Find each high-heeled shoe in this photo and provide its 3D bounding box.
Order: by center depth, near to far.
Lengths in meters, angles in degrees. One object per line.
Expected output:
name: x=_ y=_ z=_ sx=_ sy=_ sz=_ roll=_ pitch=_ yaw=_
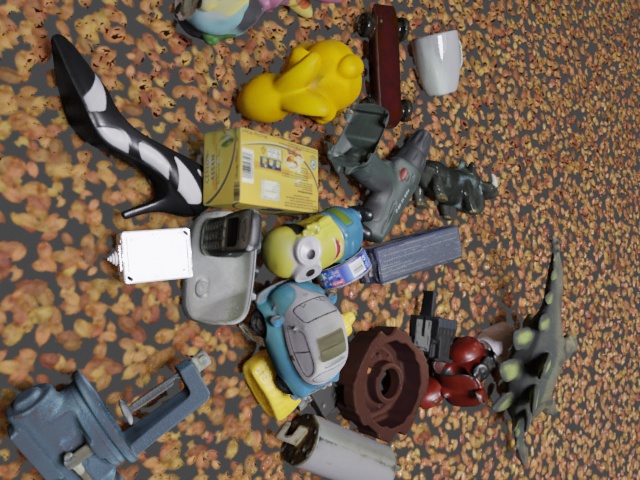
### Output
high-heeled shoe: x=-0.214 y=-0.137 z=0.657 sx=0.145 sy=0.086 sz=0.248 roll=-29 pitch=110 yaw=-34

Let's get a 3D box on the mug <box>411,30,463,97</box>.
mug: x=0.219 y=-0.318 z=0.975 sx=0.109 sy=0.081 sz=0.107 roll=-24 pitch=112 yaw=-40

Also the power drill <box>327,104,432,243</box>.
power drill: x=0.099 y=-0.125 z=0.848 sx=0.232 sy=0.086 sz=0.207 roll=-64 pitch=152 yaw=-12

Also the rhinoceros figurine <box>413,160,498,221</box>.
rhinoceros figurine: x=0.251 y=-0.095 z=0.989 sx=0.190 sy=0.073 sz=0.112 roll=10 pitch=72 yaw=-32

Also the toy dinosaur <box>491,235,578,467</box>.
toy dinosaur: x=0.399 y=0.212 z=0.983 sx=0.198 sy=0.105 sz=0.470 roll=-14 pitch=111 yaw=-54

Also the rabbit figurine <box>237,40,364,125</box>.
rabbit figurine: x=-0.030 y=-0.208 z=0.762 sx=0.173 sy=0.162 sz=0.121 roll=-20 pitch=112 yaw=-16

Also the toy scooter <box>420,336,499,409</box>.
toy scooter: x=0.248 y=0.232 z=0.926 sx=0.184 sy=0.135 sz=0.075 roll=-34 pitch=105 yaw=-33

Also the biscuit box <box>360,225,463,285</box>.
biscuit box: x=0.157 y=0.024 z=0.918 sx=0.202 sy=0.059 sz=0.062 roll=-13 pitch=94 yaw=-34

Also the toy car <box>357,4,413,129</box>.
toy car: x=0.107 y=-0.288 z=0.904 sx=0.089 sy=0.053 sz=0.202 roll=-6 pitch=94 yaw=-23

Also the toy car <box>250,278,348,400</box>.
toy car: x=-0.015 y=0.128 z=0.697 sx=0.109 sy=0.103 sz=0.161 roll=-17 pitch=92 yaw=-33

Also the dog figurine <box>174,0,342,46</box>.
dog figurine: x=-0.077 y=-0.343 z=0.748 sx=0.219 sy=0.109 sz=0.191 roll=9 pitch=82 yaw=-37

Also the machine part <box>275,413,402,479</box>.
machine part: x=0.032 y=0.322 z=0.806 sx=0.243 sy=0.079 sz=0.079 roll=32 pitch=70 yaw=-30

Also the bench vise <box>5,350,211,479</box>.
bench vise: x=-0.218 y=0.222 z=0.611 sx=0.240 sy=0.129 sz=0.223 roll=-34 pitch=106 yaw=-24

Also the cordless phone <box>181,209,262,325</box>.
cordless phone: x=-0.106 y=0.034 z=0.655 sx=0.089 sy=0.184 sz=0.146 roll=9 pitch=82 yaw=-24

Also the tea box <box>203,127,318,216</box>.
tea box: x=-0.075 y=-0.087 z=0.726 sx=0.169 sy=0.068 sz=0.098 roll=7 pitch=83 yaw=-57

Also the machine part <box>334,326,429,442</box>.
machine part: x=0.099 y=0.225 z=0.857 sx=0.179 sy=0.056 sz=0.179 roll=3 pitch=85 yaw=-43

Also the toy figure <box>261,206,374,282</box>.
toy figure: x=-0.001 y=0.001 z=0.746 sx=0.180 sy=0.089 sz=0.082 roll=-29 pitch=108 yaw=-45

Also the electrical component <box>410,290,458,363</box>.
electrical component: x=0.195 y=0.149 z=0.932 sx=0.047 sy=0.075 sz=0.119 roll=15 pitch=76 yaw=-33

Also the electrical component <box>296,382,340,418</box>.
electrical component: x=0.004 y=0.238 z=0.823 sx=0.094 sy=0.021 sz=0.063 roll=-36 pitch=108 yaw=-33
